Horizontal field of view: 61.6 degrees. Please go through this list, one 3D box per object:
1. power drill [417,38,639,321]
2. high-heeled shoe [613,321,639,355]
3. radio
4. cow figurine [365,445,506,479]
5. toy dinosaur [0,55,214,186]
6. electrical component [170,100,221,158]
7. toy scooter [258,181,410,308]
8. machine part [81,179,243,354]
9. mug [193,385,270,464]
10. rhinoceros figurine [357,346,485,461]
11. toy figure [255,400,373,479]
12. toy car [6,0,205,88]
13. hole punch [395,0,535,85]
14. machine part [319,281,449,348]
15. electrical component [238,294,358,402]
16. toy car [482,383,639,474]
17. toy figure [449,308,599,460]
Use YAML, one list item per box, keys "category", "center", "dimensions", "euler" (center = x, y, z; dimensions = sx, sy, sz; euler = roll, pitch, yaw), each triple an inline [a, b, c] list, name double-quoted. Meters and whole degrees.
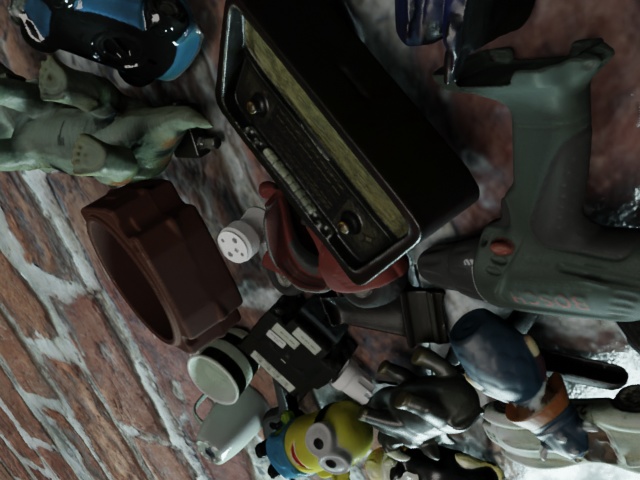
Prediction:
- category: "power drill"
  center: [0.144, -0.035, 0.405]
  dimensions: [0.232, 0.086, 0.207]
  euler: [14, 122, 52]
- category: "high-heeled shoe"
  center: [0.310, 0.096, 0.429]
  dimensions: [0.086, 0.145, 0.249]
  euler: [-40, 64, 10]
- category: "radio"
  center: [0.007, -0.082, 0.434]
  dimensions: [0.229, 0.073, 0.131]
  euler: [54, 152, 11]
- category: "cow figurine"
  center: [0.135, 0.284, 0.656]
  dimensions: [0.168, 0.068, 0.098]
  euler: [15, 122, 22]
- category: "toy dinosaur"
  center: [-0.240, -0.114, 0.572]
  dimensions: [0.405, 0.192, 0.131]
  euler: [14, 101, 21]
- category: "electrical component"
  center: [-0.151, -0.124, 0.597]
  dimensions: [0.094, 0.021, 0.063]
  euler: [9, 125, 34]
- category: "toy scooter"
  center: [-0.001, -0.002, 0.547]
  dimensions: [0.184, 0.075, 0.135]
  euler: [0, 121, 40]
- category: "machine part"
  center: [-0.198, 0.031, 0.659]
  dimensions: [0.201, 0.087, 0.201]
  euler: [6, 127, 52]
- category: "mug"
  center: [-0.147, 0.275, 0.817]
  dimensions: [0.110, 0.107, 0.080]
  euler: [28, 131, 13]
- category: "rhinoceros figurine"
  center: [0.106, 0.186, 0.588]
  dimensions: [0.112, 0.073, 0.190]
  euler: [28, 146, -3]
- category: "toy figure"
  center: [-0.010, 0.256, 0.690]
  dimensions: [0.082, 0.089, 0.180]
  euler: [41, 137, -13]
- category: "toy car"
  center: [-0.194, -0.219, 0.500]
  dimensions: [0.109, 0.161, 0.103]
  euler: [-32, 55, 50]
- category: "hole punch"
  center: [0.081, -0.186, 0.337]
  dimensions: [0.092, 0.116, 0.142]
  euler: [26, 131, 28]
- category: "machine part"
  center: [0.068, 0.078, 0.577]
  dimensions: [0.139, 0.039, 0.084]
  euler: [3, 127, 27]
- category: "electrical component"
  center: [-0.024, 0.126, 0.662]
  dimensions: [0.115, 0.058, 0.134]
  euler: [42, 134, -1]
- category: "toy car"
  center: [0.251, 0.183, 0.513]
  dimensions: [0.202, 0.056, 0.073]
  euler: [-17, 110, 40]
- category: "toy figure"
  center: [0.179, 0.126, 0.470]
  dimensions: [0.154, 0.058, 0.064]
  euler: [47, 140, -8]
